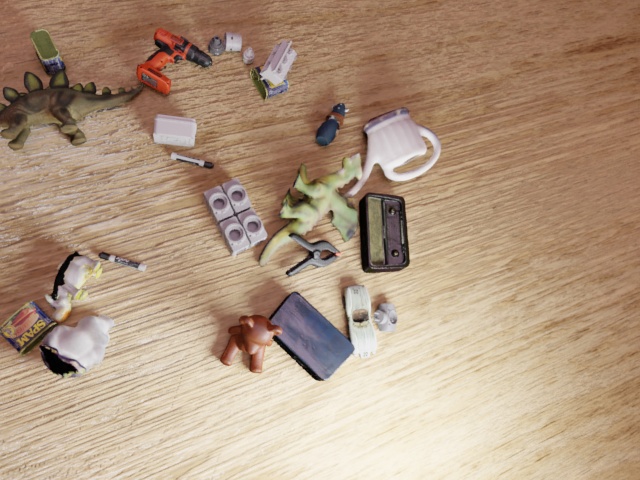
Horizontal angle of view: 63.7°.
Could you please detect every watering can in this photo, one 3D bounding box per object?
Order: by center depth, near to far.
[{"bbox_3d":[0.202,-0.278,1.590,0.349,0.103,0.226,-23,80,-10],"label":"watering can"}]

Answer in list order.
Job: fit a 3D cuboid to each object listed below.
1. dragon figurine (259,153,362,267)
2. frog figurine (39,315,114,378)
[{"bbox_3d":[0.005,-0.075,1.481,0.242,0.122,0.412,24,86,-13],"label":"dragon figurine"},{"bbox_3d":[-0.579,0.245,1.240,0.137,0.120,0.163,22,34,1],"label":"frog figurine"}]
